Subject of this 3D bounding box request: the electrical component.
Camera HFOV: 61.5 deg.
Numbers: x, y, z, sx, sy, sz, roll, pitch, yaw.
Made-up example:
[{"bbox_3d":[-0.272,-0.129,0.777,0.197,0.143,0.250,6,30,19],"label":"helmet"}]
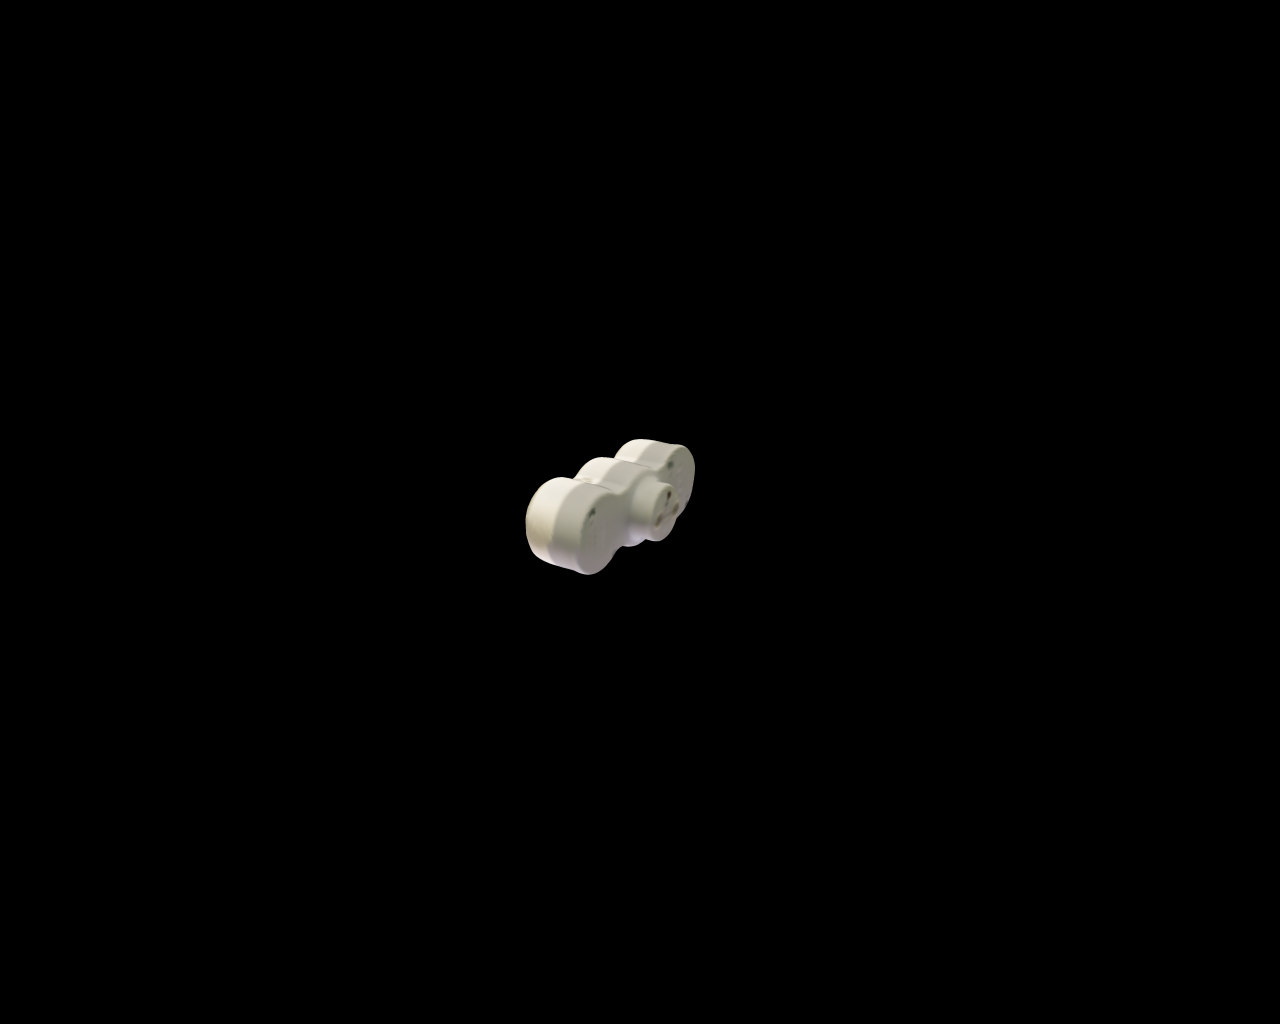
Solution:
[{"bbox_3d":[0.001,-0.003,0.650,0.074,0.052,0.138,13,26,29],"label":"electrical component"}]
